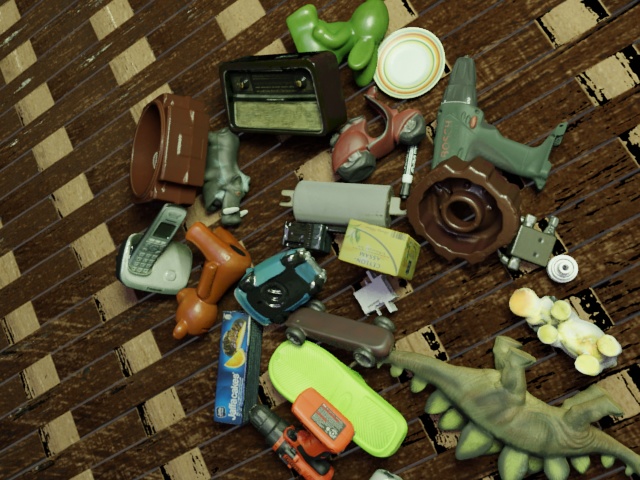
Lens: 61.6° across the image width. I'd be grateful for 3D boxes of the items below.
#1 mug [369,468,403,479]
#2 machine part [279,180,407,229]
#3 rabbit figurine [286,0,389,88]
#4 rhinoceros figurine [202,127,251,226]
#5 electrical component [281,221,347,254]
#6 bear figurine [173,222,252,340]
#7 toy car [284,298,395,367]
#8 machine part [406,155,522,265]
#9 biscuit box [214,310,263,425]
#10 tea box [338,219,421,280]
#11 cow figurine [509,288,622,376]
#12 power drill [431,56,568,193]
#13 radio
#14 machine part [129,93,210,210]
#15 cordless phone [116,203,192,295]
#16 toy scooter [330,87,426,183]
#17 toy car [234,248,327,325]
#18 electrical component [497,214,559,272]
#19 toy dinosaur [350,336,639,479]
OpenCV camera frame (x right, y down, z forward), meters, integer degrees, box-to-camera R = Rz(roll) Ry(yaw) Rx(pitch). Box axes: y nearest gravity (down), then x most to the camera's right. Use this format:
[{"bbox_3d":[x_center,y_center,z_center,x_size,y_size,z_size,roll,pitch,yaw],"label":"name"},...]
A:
[{"bbox_3d":[0.108,0.440,0.878,0.110,0.080,0.107,16,81,23],"label":"mug"},{"bbox_3d":[0.042,-0.062,0.951,0.243,0.079,0.079,6,86,17],"label":"machine part"},{"bbox_3d":[0.046,-0.357,0.953,0.170,0.121,0.159,-22,76,15],"label":"rabbit figurine"},{"bbox_3d":[-0.185,-0.120,1.035,0.112,0.073,0.190,-6,82,9],"label":"rhinoceros figurine"},{"bbox_3d":[-0.002,-0.003,0.962,0.119,0.074,0.047,8,86,15],"label":"electrical component"},{"bbox_3d":[-0.218,0.082,1.000,0.132,0.120,0.196,42,103,20],"label":"bear figurine"},{"bbox_3d":[0.032,0.158,0.917,0.202,0.053,0.089,9,46,30],"label":"toy car"},{"bbox_3d":[0.229,-0.048,0.858,0.180,0.056,0.179,18,128,24],"label":"machine part"},{"bbox_3d":[-0.148,0.231,0.988,0.059,0.062,0.202,2,84,18],"label":"biscuit box"},{"bbox_3d":[0.103,0.020,0.875,0.098,0.169,0.068,16,89,20],"label":"tea box"},{"bbox_3d":[0.377,0.134,0.828,0.168,0.098,0.068,43,104,35],"label":"cow figurine"},{"bbox_3d":[0.291,-0.179,0.885,0.207,0.086,0.232,18,91,14],"label":"power drill"},{"bbox_3d":[-0.070,-0.260,0.956,0.230,0.073,0.130,9,121,33],"label":"radio"},{"bbox_3d":[-0.289,-0.161,1.009,0.202,0.087,0.201,-1,83,56],"label":"machine part"},{"bbox_3d":[-0.282,0.010,1.000,0.184,0.146,0.089,-49,50,20],"label":"cordless phone"},{"bbox_3d":[0.087,-0.194,0.953,0.184,0.075,0.135,-32,69,13],"label":"toy scooter"},{"bbox_3d":[-0.068,0.067,0.955,0.161,0.103,0.109,-37,110,17],"label":"toy car"},{"bbox_3d":[0.334,0.004,0.872,0.078,0.045,0.102,14,90,1],"label":"electrical component"},{"bbox_3d":[0.277,0.256,0.833,0.472,0.105,0.198,27,95,21],"label":"toy dinosaur"}]
